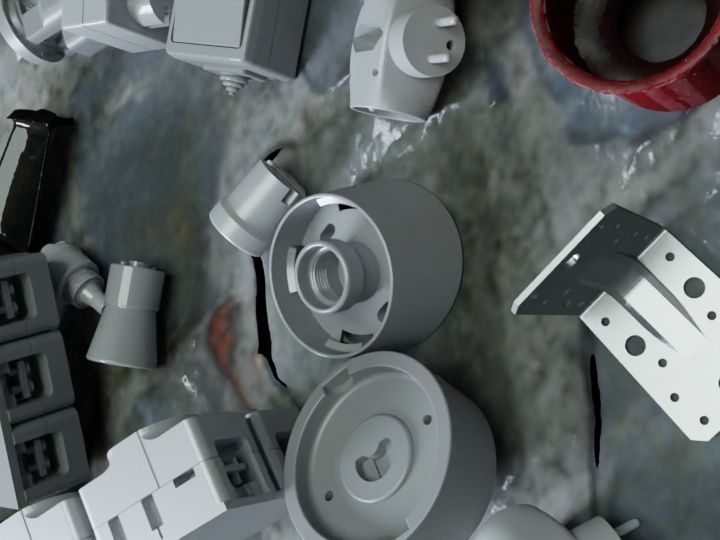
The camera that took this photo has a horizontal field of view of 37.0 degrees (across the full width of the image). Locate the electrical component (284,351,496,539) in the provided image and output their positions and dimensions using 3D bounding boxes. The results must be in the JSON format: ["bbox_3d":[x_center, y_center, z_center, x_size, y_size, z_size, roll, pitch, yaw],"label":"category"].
[{"bbox_3d":[0.020,0.103,0.560,0.108,0.060,0.108,-21,56,34],"label":"electrical component"}]

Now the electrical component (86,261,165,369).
[{"bbox_3d":[-0.145,0.027,0.678,0.044,0.044,0.065,7,85,30],"label":"electrical component"}]

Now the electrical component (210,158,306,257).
[{"bbox_3d":[-0.059,-0.038,0.634,0.046,0.040,0.040,-48,66,13],"label":"electrical component"}]

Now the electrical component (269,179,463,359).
[{"bbox_3d":[0.000,0.000,0.596,0.099,0.064,0.099,6,100,40],"label":"electrical component"}]

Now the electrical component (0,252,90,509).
[{"bbox_3d":[-0.231,0.068,0.691,0.089,0.062,0.150,-4,98,41],"label":"electrical component"}]

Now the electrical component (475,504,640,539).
[{"bbox_3d":[0.106,0.144,0.515,0.079,0.044,0.077,-25,29,-10],"label":"electrical component"}]

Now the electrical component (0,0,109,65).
[{"bbox_3d":[-0.204,-0.173,0.716,0.057,0.058,0.078,-24,75,24],"label":"electrical component"}]

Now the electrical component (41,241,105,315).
[{"bbox_3d":[-0.185,0.009,0.706,0.061,0.035,0.035,36,104,25],"label":"electrical component"}]

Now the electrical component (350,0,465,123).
[{"bbox_3d":[0.030,-0.120,0.572,0.079,0.043,0.077,16,96,65],"label":"electrical component"}]

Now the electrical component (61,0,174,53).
[{"bbox_3d":[-0.135,-0.169,0.670,0.077,0.066,0.047,0,87,30],"label":"electrical component"}]

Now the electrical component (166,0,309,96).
[{"bbox_3d":[-0.073,-0.153,0.636,0.062,0.061,0.096,12,93,30],"label":"electrical component"}]

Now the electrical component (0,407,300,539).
[{"bbox_3d":[-0.122,0.143,0.619,0.186,0.105,0.060,-34,71,24],"label":"electrical component"}]
